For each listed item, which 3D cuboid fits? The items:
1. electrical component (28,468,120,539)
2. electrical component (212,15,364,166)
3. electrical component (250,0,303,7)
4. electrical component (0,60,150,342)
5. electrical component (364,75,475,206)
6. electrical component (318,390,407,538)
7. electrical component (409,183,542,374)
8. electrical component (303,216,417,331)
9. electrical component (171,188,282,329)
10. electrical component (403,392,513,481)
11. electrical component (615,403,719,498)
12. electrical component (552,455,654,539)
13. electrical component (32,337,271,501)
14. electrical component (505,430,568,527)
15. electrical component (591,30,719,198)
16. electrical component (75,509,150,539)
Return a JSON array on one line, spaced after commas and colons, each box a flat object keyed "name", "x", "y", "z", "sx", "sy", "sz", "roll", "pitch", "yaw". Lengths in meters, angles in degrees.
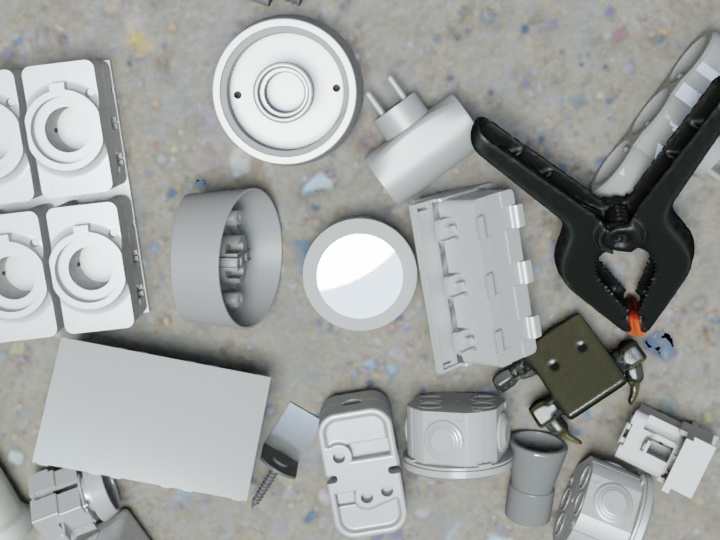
[{"name": "electrical component", "x": -0.213, "y": 0.171, "z": 0.805, "sx": 0.055, "sy": 0.066, "sz": 0.048, "roll": -20, "pitch": 135, "yaw": -4}, {"name": "electrical component", "x": -0.051, "y": -0.124, "z": 0.746, "sx": 0.108, "sy": 0.060, "sz": 0.108, "roll": 0, "pitch": 100, "yaw": 0}, {"name": "electrical component", "x": -0.066, "y": -0.205, "z": 0.740, "sx": 0.081, "sy": 0.043, "sz": 0.043, "roll": 18, "pitch": 100, "yaw": -3}, {"name": "electrical component", "x": -0.220, "y": -0.049, "z": 0.760, "sx": 0.105, "sy": 0.060, "sz": 0.186, "roll": -7, "pitch": 100, "yaw": 1}, {"name": "electrical component", "x": 0.035, "y": -0.099, "z": 0.759, "sx": 0.077, "sy": 0.043, "sz": 0.079, "roll": -36, "pitch": 98, "yaw": 6}, {"name": "electrical component", "x": 0.002, "y": 0.140, "z": 0.796, "sx": 0.054, "sy": 0.059, "sz": 0.095, "roll": -10, "pitch": 100, "yaw": 2}, {"name": "electrical component", "x": 0.083, "y": 0.005, "z": 0.762, "sx": 0.079, "sy": 0.063, "sz": 0.121, "roll": -18, "pitch": 103, "yaw": -38}, {"name": "electrical component", "x": 0.000, "y": 0.000, "z": 0.774, "sx": 0.080, "sy": 0.051, "sz": 0.080, "roll": 0, "pitch": 100, "yaw": 0}, {"name": "electrical component", "x": -0.094, "y": -0.008, "z": 0.752, "sx": 0.064, "sy": 0.099, "sz": 0.099, "roll": 1, "pitch": 101, "yaw": 6}, {"name": "electrical component", "x": 0.071, "y": 0.120, "z": 0.782, "sx": 0.080, "sy": 0.080, "sz": 0.051, "roll": -2, "pitch": 95, "yaw": 0}, {"name": "electrical component", "x": 0.224, "y": 0.130, "z": 0.789, "sx": 0.064, "sy": 0.081, "sz": 0.042, "roll": 27, "pitch": 100, "yaw": 18}, {"name": "electrical component", "x": 0.180, "y": 0.180, "z": 0.793, "sx": 0.051, "sy": 0.080, "sz": 0.080, "roll": 22, "pitch": 100, "yaw": 2}, {"name": "electrical component", "x": -0.147, "y": 0.108, "z": 0.778, "sx": 0.150, "sy": 0.061, "sz": 0.089, "roll": 11, "pitch": 80, "yaw": -5}, {"name": "electrical component", "x": 0.130, "y": 0.159, "z": 0.809, "sx": 0.044, "sy": 0.044, "sz": 0.065, "roll": 5, "pitch": 105, "yaw": -1}, {"name": "electrical component", "x": 0.233, "y": -0.090, "z": 0.756, "sx": 0.074, "sy": 0.052, "sz": 0.138, "roll": 34, "pitch": 99, "yaw": -6}, {"name": "electrical component", "x": -0.180, "y": 0.240, "z": 0.817, "sx": 0.062, "sy": 0.061, "sz": 0.096, "roll": -30, "pitch": 106, "yaw": 6}]
